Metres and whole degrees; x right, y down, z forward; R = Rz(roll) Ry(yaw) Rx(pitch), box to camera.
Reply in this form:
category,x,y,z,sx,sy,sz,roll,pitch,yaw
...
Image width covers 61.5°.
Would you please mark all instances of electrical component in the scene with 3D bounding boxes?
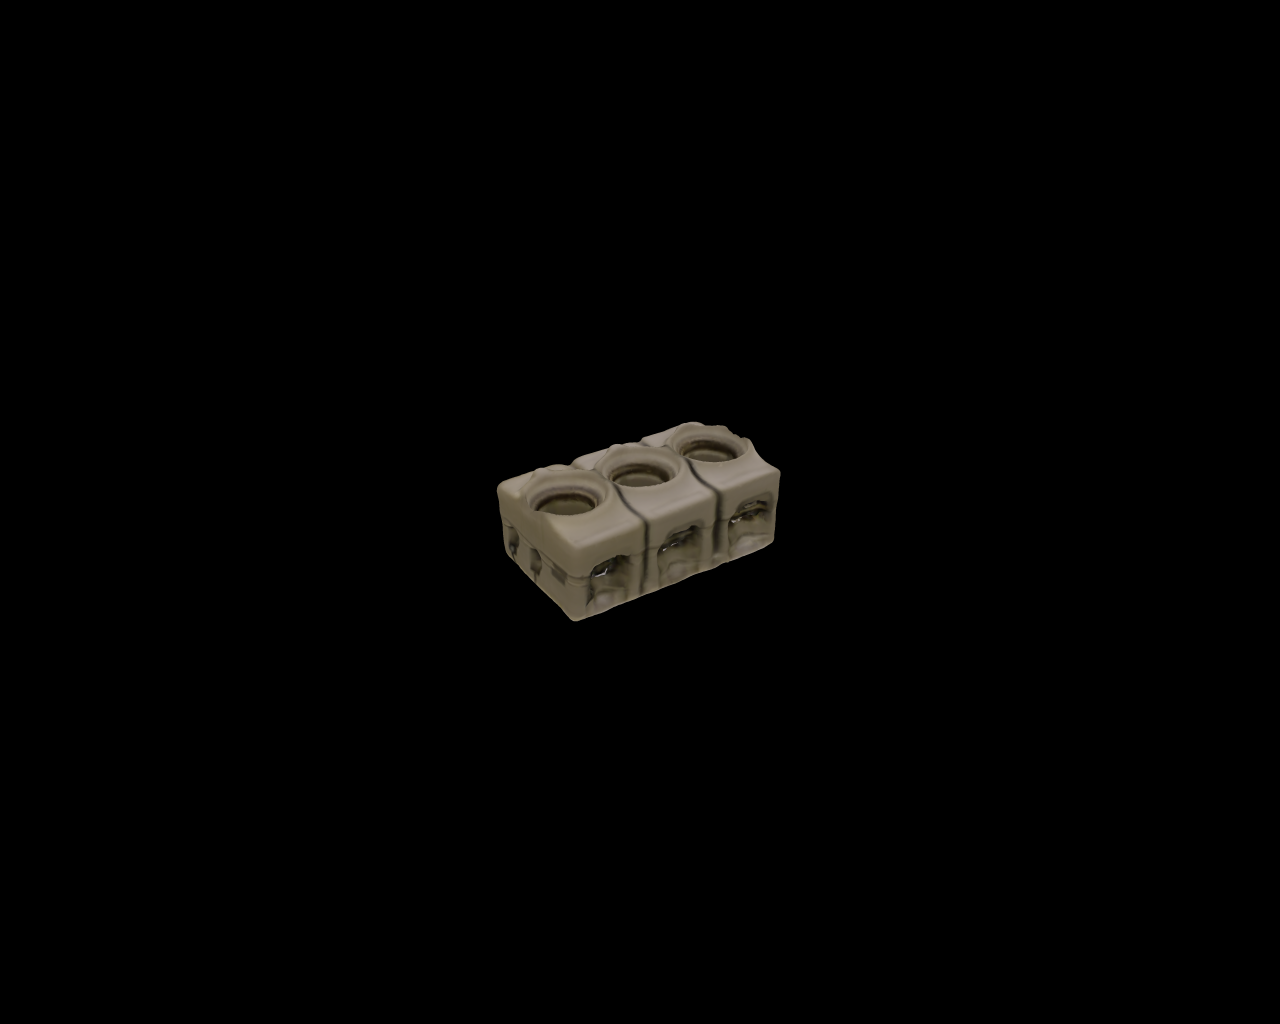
category,x,y,z,sx,sy,sz,roll,pitch,yaw
electrical component,0.001,-0.003,0.650,0.150,0.061,0.089,-20,36,-29
